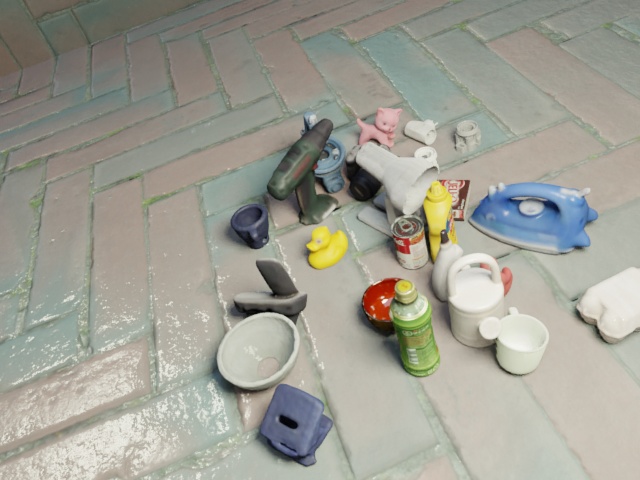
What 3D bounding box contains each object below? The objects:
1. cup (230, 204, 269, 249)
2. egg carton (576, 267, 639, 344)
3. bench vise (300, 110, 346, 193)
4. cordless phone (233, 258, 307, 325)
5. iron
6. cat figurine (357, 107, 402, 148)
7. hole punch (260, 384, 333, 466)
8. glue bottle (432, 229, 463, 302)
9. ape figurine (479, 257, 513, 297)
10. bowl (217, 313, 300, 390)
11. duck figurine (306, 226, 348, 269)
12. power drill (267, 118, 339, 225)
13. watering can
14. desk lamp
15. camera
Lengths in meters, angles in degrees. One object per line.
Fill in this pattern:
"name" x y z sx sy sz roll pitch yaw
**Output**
"cup" -0.154 -0.017 1.371 0.091 0.095 0.117 -22 43 -3
"egg carton" 0.538 0.113 1.006 0.150 0.069 0.107 -26 43 -7
"bench vise" -0.022 -0.245 1.465 0.122 0.220 0.206 -37 45 -18
"cordless phone" -0.115 0.095 1.174 0.147 0.185 0.094 -4 45 16
"iron" 0.427 -0.067 1.178 0.257 0.142 0.119 10 50 29
"cat figurine" 0.160 -0.312 1.544 0.127 0.118 0.067 -2 45 18
"hole punch" -0.044 0.318 0.988 0.108 0.091 0.101 15 53 32
"glue bottle" 0.248 0.042 1.106 0.078 0.173 0.037 -28 43 -10
"ape figurine" 0.332 0.069 1.109 0.077 0.092 0.076 2 47 22
"bowl" -0.111 0.228 1.117 0.167 0.075 0.167 -10 43 10
"duck figurine" 0.012 0.005 1.295 0.105 0.086 0.077 -37 45 -19
"power drill" -0.025 -0.150 1.377 0.075 0.209 0.230 21 56 35
"watering can" 0.280 0.102 1.017 0.101 0.194 0.172 -30 43 -11
"desk lamp" 0.162 -0.108 1.263 0.118 0.214 0.202 -42 47 -22
"camera" 0.116 -0.173 1.429 0.142 0.101 0.137 17 54 33
